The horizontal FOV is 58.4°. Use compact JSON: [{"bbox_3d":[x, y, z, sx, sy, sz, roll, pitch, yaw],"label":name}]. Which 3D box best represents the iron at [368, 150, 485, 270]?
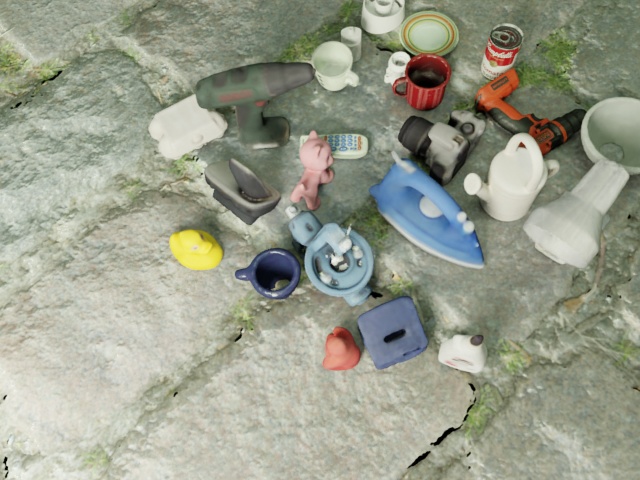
[{"bbox_3d":[0.212,-0.058,1.045,0.119,0.141,0.258,-43,71,-13],"label":"iron"}]

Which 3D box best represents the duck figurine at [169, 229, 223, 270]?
[{"bbox_3d":[-0.239,0.007,1.075,0.104,0.086,0.077,21,70,12],"label":"duck figurine"}]

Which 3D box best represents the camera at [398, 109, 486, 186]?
[{"bbox_3d":[0.234,-0.205,1.127,0.136,0.101,0.143,34,73,16],"label":"camera"}]

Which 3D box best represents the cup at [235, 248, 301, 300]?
[{"bbox_3d":[-0.089,0.073,1.034,0.117,0.095,0.091,-3,67,2],"label":"cup"}]

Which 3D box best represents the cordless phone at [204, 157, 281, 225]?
[{"bbox_3d":[-0.155,-0.121,1.070,0.147,0.185,0.094,33,73,16],"label":"cordless phone"}]

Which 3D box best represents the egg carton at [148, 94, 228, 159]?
[{"bbox_3d":[-0.272,-0.234,1.187,0.150,0.069,0.107,-31,69,-9],"label":"egg carton"}]

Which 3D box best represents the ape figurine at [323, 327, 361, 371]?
[{"bbox_3d":[0.032,0.187,0.980,0.076,0.092,0.078,36,74,17],"label":"ape figurine"}]

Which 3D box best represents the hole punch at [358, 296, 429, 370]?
[{"bbox_3d":[0.128,0.161,0.986,0.109,0.091,0.101,-23,68,-6],"label":"hole punch"}]

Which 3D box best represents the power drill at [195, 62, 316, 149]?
[{"bbox_3d":[-0.116,-0.266,1.115,0.229,0.208,0.075,-4,67,2],"label":"power drill"}]

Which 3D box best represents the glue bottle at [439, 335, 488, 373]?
[{"bbox_3d":[0.240,0.177,0.928,0.078,0.173,0.037,12,69,9],"label":"glue bottle"}]

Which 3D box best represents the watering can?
[{"bbox_3d":[0.348,-0.114,1.031,0.173,0.194,0.100,-36,70,-11],"label":"watering can"}]

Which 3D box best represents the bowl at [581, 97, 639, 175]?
[{"bbox_3d":[0.583,-0.190,1.114,0.167,0.075,0.167,-1,67,3],"label":"bowl"}]

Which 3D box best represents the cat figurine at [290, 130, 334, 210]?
[{"bbox_3d":[-0.015,-0.141,1.106,0.067,0.118,0.128,19,70,11],"label":"cat figurine"}]

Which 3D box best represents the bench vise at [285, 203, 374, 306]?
[{"bbox_3d":[0.002,0.013,0.985,0.207,0.220,0.121,30,72,15],"label":"bench vise"}]

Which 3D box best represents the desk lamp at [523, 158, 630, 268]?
[{"bbox_3d":[0.436,-0.036,0.983,0.117,0.214,0.203,38,74,17],"label":"desk lamp"}]
